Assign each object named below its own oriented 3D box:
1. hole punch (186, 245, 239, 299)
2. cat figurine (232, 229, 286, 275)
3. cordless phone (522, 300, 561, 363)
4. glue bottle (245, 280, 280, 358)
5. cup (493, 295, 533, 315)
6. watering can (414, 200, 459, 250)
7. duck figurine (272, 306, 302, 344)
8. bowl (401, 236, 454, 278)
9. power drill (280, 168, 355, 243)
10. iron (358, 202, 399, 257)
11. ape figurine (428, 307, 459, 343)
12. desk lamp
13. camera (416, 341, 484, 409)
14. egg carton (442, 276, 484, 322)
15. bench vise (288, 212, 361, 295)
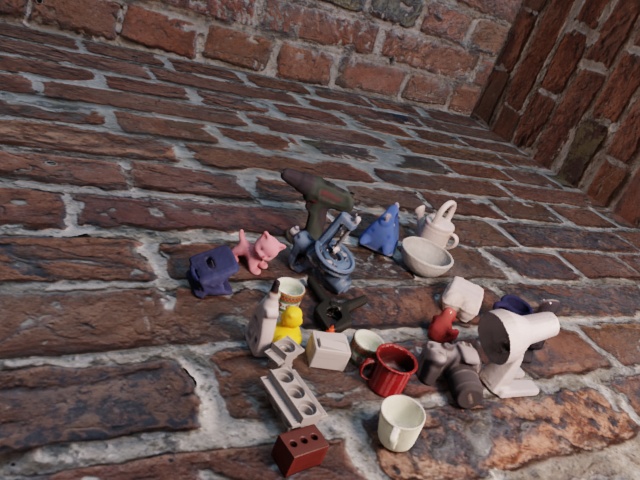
[{"bbox_3d":[-0.248,0.070,1.317,0.101,0.091,0.108,1,33,-32],"label":"hole punch"},{"bbox_3d":[-0.156,0.019,1.442,0.127,0.118,0.067,27,28,12],"label":"cat figurine"},{"bbox_3d":[0.522,0.218,1.468,0.148,0.185,0.094,6,31,-25],"label":"cordless phone"},{"bbox_3d":[-0.109,0.153,1.171,0.037,0.173,0.078,4,32,-28],"label":"glue bottle"},{"bbox_3d":[0.512,0.210,1.572,0.118,0.095,0.091,9,30,-22],"label":"cup"},{"bbox_3d":[0.372,-0.046,1.832,0.172,0.194,0.101,27,28,13],"label":"watering can"},{"bbox_3d":[-0.068,0.185,1.236,0.077,0.086,0.104,22,27,4],"label":"duck figurine"},{"bbox_3d":[0.312,0.063,1.725,0.167,0.075,0.167,16,28,-8],"label":"bowl"},{"bbox_3d":[-0.026,-0.088,1.623,0.230,0.208,0.075,11,29,-18],"label":"power drill"},{"bbox_3d":[0.210,-0.052,1.792,0.118,0.141,0.259,25,28,8],"label":"iron"},{"bbox_3d":[0.315,0.210,1.443,0.076,0.092,0.077,-1,34,-35],"label":"ape figurine"},{"bbox_3d":[0.446,0.254,1.321,0.204,0.213,0.117,4,31,-28],"label":"desk lamp"},{"bbox_3d":[0.304,0.295,1.273,0.143,0.101,0.136,14,28,-12],"label":"camera"},{"bbox_3d":[0.400,0.164,1.609,0.107,0.069,0.150,26,28,11],"label":"egg carton"},{"bbox_3d":[0.010,0.010,1.459,0.207,0.220,0.122,23,28,6],"label":"bench vise"}]
